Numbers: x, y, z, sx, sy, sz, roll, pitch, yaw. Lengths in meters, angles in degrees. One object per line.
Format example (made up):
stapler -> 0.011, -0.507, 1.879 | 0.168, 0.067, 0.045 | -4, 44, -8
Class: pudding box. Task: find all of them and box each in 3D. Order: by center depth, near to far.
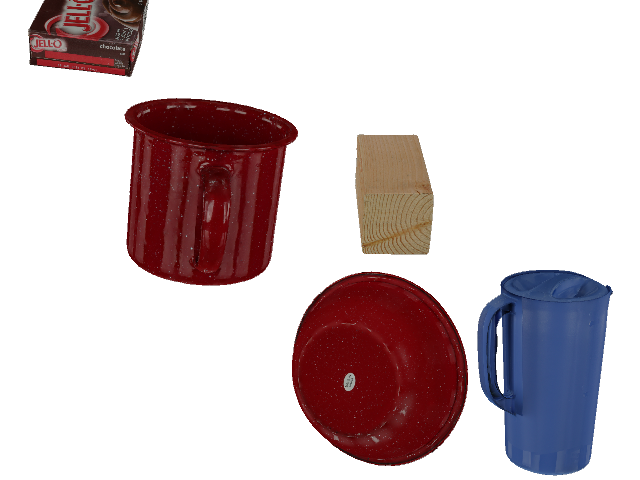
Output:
pudding box -> -0.206, -0.191, 0.957 | 0.090, 0.039, 0.113 | 7, 33, -5

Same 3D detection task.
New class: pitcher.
pitcher -> 0.280, 0.166, 1.337 | 0.149, 0.243, 0.144 | 5, 15, 19

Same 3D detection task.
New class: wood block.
wood block -> 0.098, -0.067, 1.468 | 0.091, 0.090, 0.206 | 1, 27, -2

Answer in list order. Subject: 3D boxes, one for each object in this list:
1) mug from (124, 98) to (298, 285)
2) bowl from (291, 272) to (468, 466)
mug -> -0.061, -0.022, 0.576 | 0.093, 0.081, 0.117 | 3, 21, -14
bowl -> 0.034, 0.108, 0.860 | 0.162, 0.162, 0.055 | 0, 4, 30
